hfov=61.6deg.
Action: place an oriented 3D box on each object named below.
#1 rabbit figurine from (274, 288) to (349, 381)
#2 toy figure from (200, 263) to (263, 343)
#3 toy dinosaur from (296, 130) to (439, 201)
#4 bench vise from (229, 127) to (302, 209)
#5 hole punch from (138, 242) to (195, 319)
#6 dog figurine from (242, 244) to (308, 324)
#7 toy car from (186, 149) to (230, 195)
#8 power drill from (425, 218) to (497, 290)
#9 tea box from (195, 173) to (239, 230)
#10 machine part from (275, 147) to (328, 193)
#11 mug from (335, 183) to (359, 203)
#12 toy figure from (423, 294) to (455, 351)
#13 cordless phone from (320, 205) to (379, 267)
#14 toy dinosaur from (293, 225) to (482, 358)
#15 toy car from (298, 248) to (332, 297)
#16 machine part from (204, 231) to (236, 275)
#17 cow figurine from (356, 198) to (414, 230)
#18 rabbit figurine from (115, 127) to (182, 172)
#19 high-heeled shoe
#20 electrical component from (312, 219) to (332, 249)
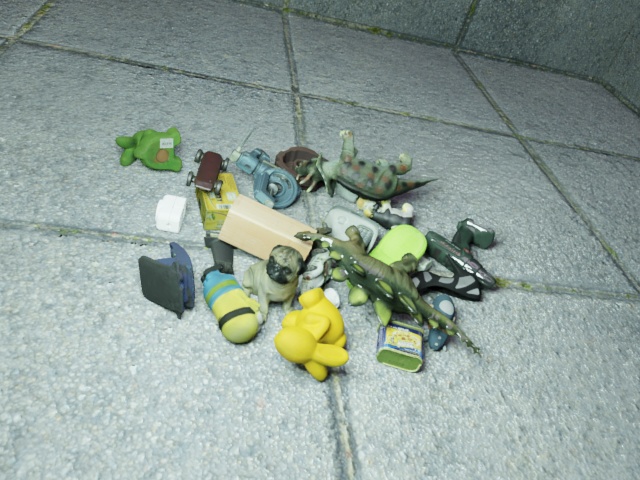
[{"bbox_3d":[-0.025,0.199,1.063,0.162,0.122,0.173,54,25,10],"label":"rabbit figurine"},{"bbox_3d":[-0.190,0.133,1.111,0.089,0.082,0.180,-32,64,-22],"label":"toy figure"},{"bbox_3d":[0.132,-0.173,1.500,0.405,0.131,0.192,18,71,-1],"label":"toy dinosaur"},{"bbox_3d":[-0.147,-0.155,1.427,0.223,0.129,0.241,43,22,-23],"label":"bench vise"},{"bbox_3d":[-0.298,0.076,1.104,0.116,0.142,0.092,22,31,25],"label":"hole punch"},{"bbox_3d":[-0.100,0.061,1.147,0.121,0.190,0.172,-17,47,-37],"label":"dog figurine"},{"bbox_3d":[-0.285,-0.170,1.367,0.089,0.053,0.202,18,31,-14],"label":"toy car"},{"bbox_3d":[0.410,0.032,1.487,0.232,0.085,0.207,31,46,22],"label":"power drill"},{"bbox_3d":[-0.262,-0.102,1.389,0.098,0.068,0.170,1,39,-21],"label":"tea box"},{"bbox_3d":[-0.052,-0.213,1.625,0.179,0.056,0.179,11,39,-9],"label":"machine part"},{"bbox_3d":[0.089,-0.164,1.606,0.107,0.080,0.109,45,41,17],"label":"mug"},{"bbox_3d":[0.278,0.189,1.244,0.064,0.057,0.154,4,36,17],"label":"toy figure"},{"bbox_3d":[0.055,0.005,1.371,0.147,0.088,0.184,26,42,11],"label":"cordless phone"},{"bbox_3d":[0.149,0.102,1.179,0.471,0.105,0.198,27,30,0],"label":"toy dinosaur"},{"bbox_3d":[-0.007,0.076,1.225,0.056,0.073,0.202,6,19,10],"label":"toy car"},{"bbox_3d":[-0.232,0.025,1.267,0.084,0.039,0.139,9,35,-25],"label":"machine part"},{"bbox_3d":[0.182,-0.068,1.527,0.167,0.068,0.098,14,43,-2],"label":"cow figurine"},{"bbox_3d":[-0.477,-0.249,1.484,0.159,0.121,0.170,-20,32,-30],"label":"rabbit figurine"},{"bbox_3d":[0.286,0.134,1.331,0.249,0.086,0.145,-27,86,-21],"label":"high-heeled shoe"},{"bbox_3d":[-0.003,-0.003,1.349,0.045,0.102,0.078,-25,76,-34],"label":"electrical component"}]
